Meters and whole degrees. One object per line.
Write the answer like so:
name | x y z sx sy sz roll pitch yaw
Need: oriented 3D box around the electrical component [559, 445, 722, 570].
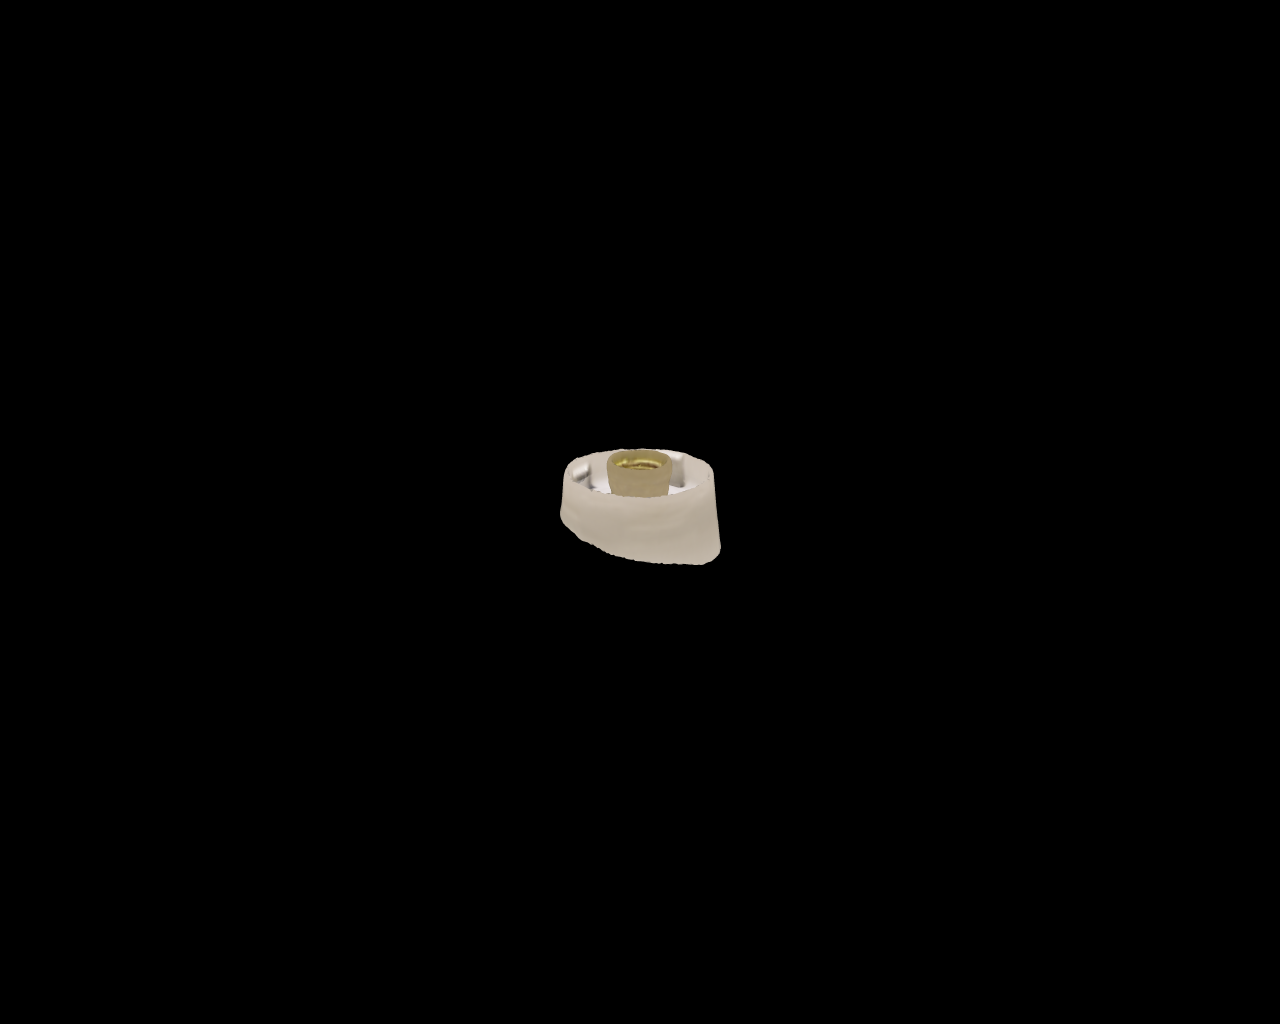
electrical component | 0.001 -0.003 0.650 0.099 0.064 0.099 0 21 0
